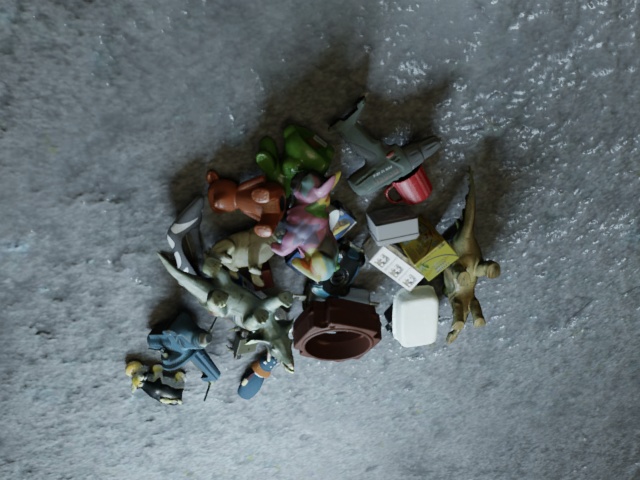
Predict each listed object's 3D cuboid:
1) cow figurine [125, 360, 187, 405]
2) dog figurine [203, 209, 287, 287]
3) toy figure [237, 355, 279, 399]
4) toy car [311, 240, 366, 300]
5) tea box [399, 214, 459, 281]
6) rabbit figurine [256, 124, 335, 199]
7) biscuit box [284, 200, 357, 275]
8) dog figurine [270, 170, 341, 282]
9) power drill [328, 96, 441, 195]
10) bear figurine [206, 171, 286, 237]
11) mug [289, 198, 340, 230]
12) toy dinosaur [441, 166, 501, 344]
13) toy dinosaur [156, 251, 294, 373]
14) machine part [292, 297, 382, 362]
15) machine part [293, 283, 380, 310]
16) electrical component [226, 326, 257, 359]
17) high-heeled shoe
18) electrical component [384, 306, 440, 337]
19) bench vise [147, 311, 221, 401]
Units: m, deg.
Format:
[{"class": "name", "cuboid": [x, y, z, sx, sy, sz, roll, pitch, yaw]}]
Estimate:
[{"class": "cow figurine", "cuboid": [-0.441, 0.384, 1.426, 0.167, 0.098, 0.068, 25, 114, -20]}, {"class": "dog figurine", "cuboid": [-0.169, -0.007, 1.287, 0.172, 0.190, 0.121, 21, 155, -2]}, {"class": "toy figure", "cuboid": [-0.173, 0.373, 1.493, 0.058, 0.064, 0.154, 38, 101, 15]}, {"class": "toy car", "cuboid": [0.035, 0.066, 1.359, 0.109, 0.103, 0.161, 26, 99, -33]}, {"class": "tea box", "cuboid": [0.263, 0.016, 1.343, 0.098, 0.170, 0.068, -40, 116, 11]}, {"class": "rabbit figurine", "cuboid": [-0.073, -0.167, 1.227, 0.159, 0.121, 0.170, 32, 120, -18]}, {"class": "biscuit box", "cuboid": [-0.003, -0.004, 1.343, 0.059, 0.063, 0.202, 39, 102, -23]}, {"class": "dog figurine", "cuboid": [-0.002, -0.043, 1.158, 0.191, 0.108, 0.219, 35, 109, 4]}, {"class": "power drill", "cuboid": [0.135, -0.228, 1.238, 0.232, 0.086, 0.207, -38, 110, 11]}, {"class": "bear figurine", "cuboid": [-0.181, -0.089, 1.209, 0.196, 0.132, 0.120, 8, 116, 12]}, {"class": "mug", "cuboid": [-0.025, -0.056, 1.271, 0.109, 0.107, 0.080, -54, 157, 7]}, {"class": "toy dinosaur", "cuboid": [0.364, 0.057, 1.365, 0.105, 0.199, 0.470, 1, 115, -10]}, {"class": "toy dinosaur", "cuboid": [-0.203, 0.151, 1.261, 0.405, 0.131, 0.192, 33, 144, -4]}, {"class": "machine part", "cuboid": [0.043, 0.238, 1.392, 0.201, 0.087, 0.201, 16, 140, -21]}, {"class": "machine part", "cuboid": [0.042, 0.159, 1.421, 0.243, 0.079, 0.079, 9, 113, -14]}, {"class": "electrical component", "cuboid": [-0.209, 0.270, 1.448, 0.078, 0.045, 0.102, -10, 124, -38]}, {"class": "high-heeled shoe", "cuboid": [-0.290, 0.018, 1.275, 0.145, 0.086, 0.248, 36, 124, -3]}, {"class": "electrical component", "cuboid": [0.248, 0.219, 1.500, 0.115, 0.058, 0.134, 39, 103, -22]}, {"class": "bench vise", "cuboid": [-0.321, 0.285, 1.365, 0.224, 0.129, 0.240, -16, 120, 27]}]
